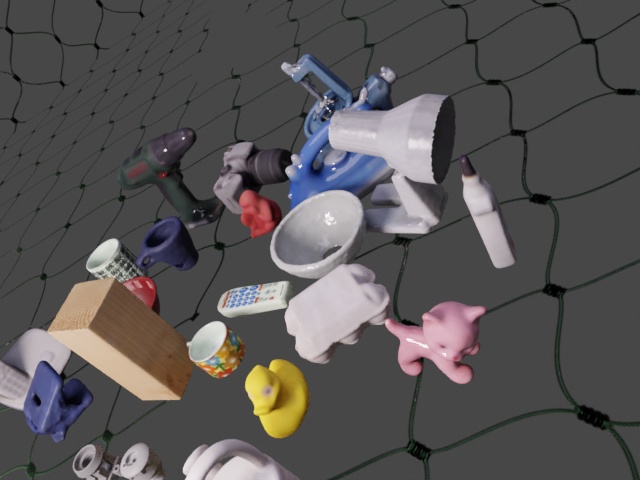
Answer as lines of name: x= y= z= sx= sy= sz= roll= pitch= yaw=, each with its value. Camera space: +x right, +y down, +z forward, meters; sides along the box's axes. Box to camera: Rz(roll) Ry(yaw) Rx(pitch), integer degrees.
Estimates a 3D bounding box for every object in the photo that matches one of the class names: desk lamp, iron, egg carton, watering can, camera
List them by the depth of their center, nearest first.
watering can: x=-0.080 y=0.277 z=0.603 sx=0.172 sy=0.195 sz=0.101 roll=-7 pitch=47 yaw=32
egg carton: x=0.024 y=0.101 z=0.808 sx=0.150 sy=0.070 sz=0.107 roll=-36 pitch=38 yaw=1
desk lamp: x=0.116 y=-0.109 z=0.838 sx=0.202 sy=0.214 sz=0.118 roll=-1 pitch=50 yaw=37
iron: x=0.023 y=-0.141 z=1.000 sx=0.258 sy=0.142 sz=0.118 roll=-40 pitch=38 yaw=-5
camera: x=-0.129 y=-0.139 z=1.146 sx=0.136 sy=0.101 sz=0.143 roll=-3 pitch=49 yaw=35

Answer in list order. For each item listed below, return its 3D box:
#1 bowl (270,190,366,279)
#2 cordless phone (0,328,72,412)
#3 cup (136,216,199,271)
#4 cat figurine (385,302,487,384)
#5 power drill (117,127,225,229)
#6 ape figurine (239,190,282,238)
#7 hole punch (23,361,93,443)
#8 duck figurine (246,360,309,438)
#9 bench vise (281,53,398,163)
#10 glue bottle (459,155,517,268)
bowl: x=0.008 y=0.003 z=0.917 sx=0.167 sy=0.075 sz=0.167 roll=-21 pitch=41 yaw=19
cordless phone: x=-0.564 y=0.213 z=1.044 sx=0.093 sy=0.186 sz=0.148 roll=-4 pitch=48 yaw=34
cup: x=-0.287 y=0.026 z=1.100 sx=0.091 sy=0.095 sz=0.118 roll=19 pitch=63 yaw=46
cat figurine: x=0.137 y=0.110 z=0.674 sx=0.127 sy=0.118 sz=0.067 roll=-1 pitch=50 yaw=36
power drill: x=-0.289 y=-0.122 z=1.162 sx=0.229 sy=0.209 sz=0.075 roll=-12 pitch=44 yaw=28
ape figurine: x=-0.116 y=-0.055 z=1.057 sx=0.076 sy=0.092 sz=0.077 roll=-47 pitch=39 yaw=-13
hole punch: x=-0.462 y=0.275 z=0.979 sx=0.108 sy=0.091 sz=0.101 roll=16 pitch=62 yaw=46
duck figurine: x=-0.064 y=0.198 z=0.761 sx=0.077 sy=0.086 sz=0.104 roll=-20 pitch=41 yaw=20
bench vise: x=0.033 y=-0.274 z=1.066 sx=0.207 sy=0.220 sz=0.121 roll=-44 pitch=39 yaw=-10
glue bottle: x=0.209 y=-0.043 z=0.732 sx=0.037 sy=0.174 sz=0.078 roll=-21 pitch=41 yaw=19
